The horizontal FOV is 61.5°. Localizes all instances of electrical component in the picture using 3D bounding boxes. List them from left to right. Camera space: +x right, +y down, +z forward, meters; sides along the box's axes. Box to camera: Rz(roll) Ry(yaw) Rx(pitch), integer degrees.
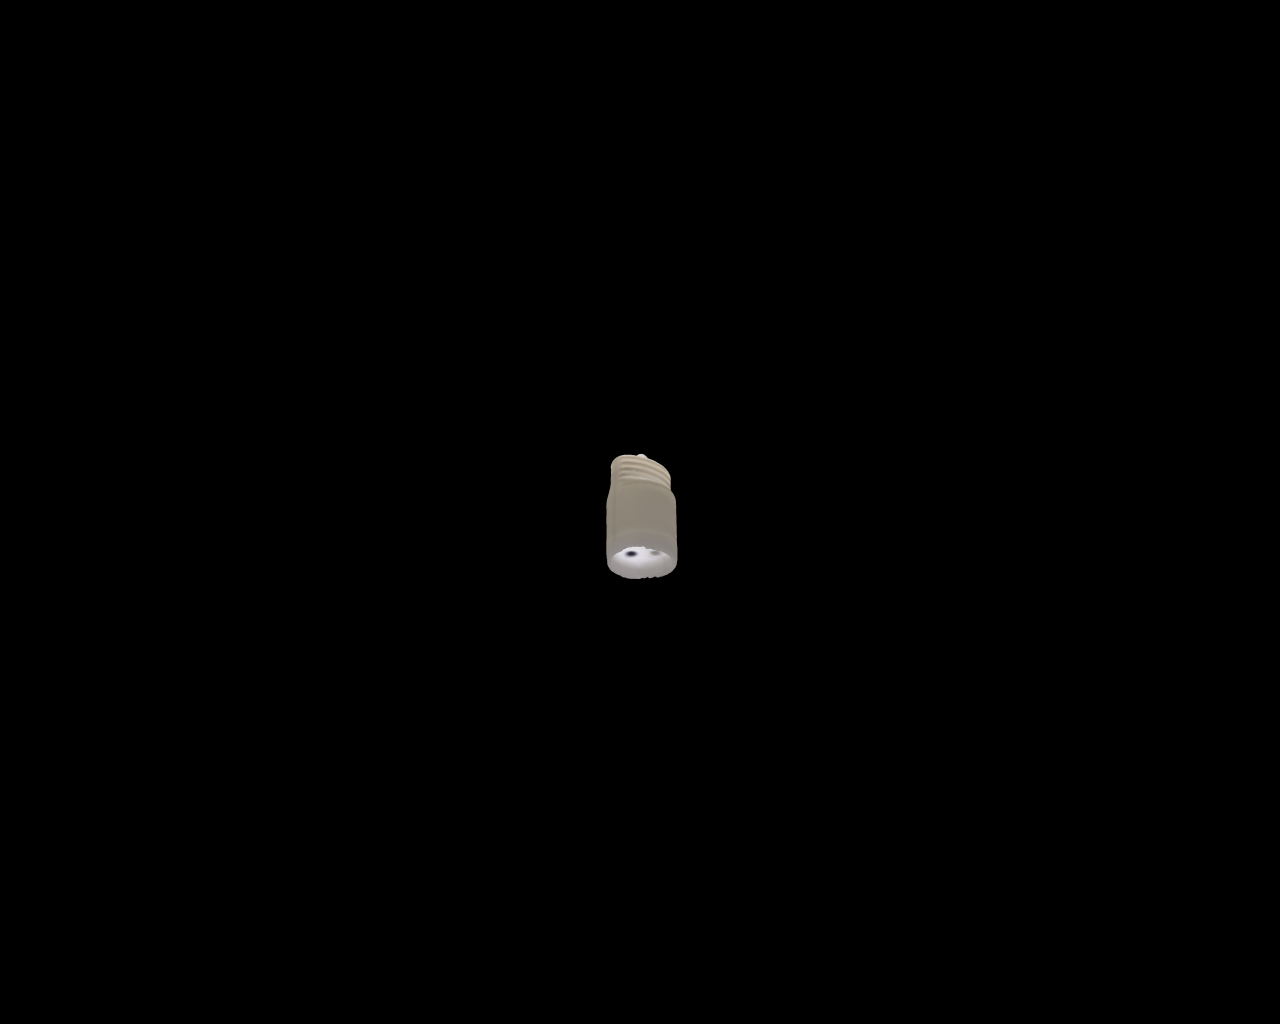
[{"bbox_3d":[0.001,-0.003,0.650,0.043,0.081,0.043,0,-31,0],"label":"electrical component"}]
